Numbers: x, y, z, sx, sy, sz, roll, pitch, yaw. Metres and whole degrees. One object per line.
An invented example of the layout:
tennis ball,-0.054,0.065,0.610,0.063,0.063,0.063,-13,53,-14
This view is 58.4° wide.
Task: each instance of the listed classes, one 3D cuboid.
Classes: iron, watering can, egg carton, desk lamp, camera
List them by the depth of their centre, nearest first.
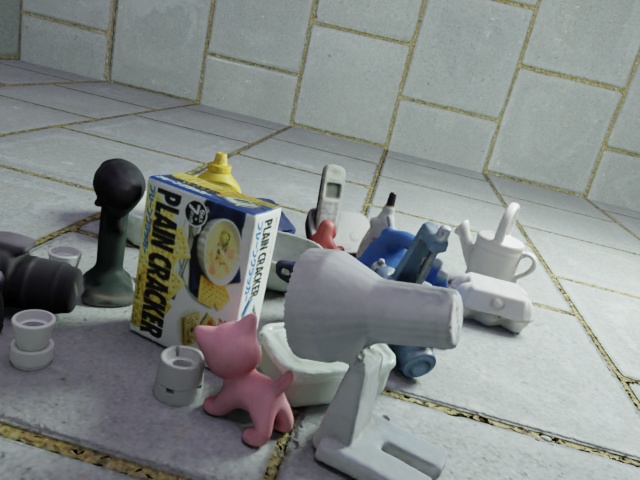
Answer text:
desk lamp,0.055,0.129,0.604,0.202,0.213,0.118,20,20,21
camera,-0.381,0.050,0.719,0.137,0.101,0.143,11,18,-6
iron,0.162,0.061,0.994,0.119,0.141,0.257,2,21,-30
egg carton,0.315,0.114,1.059,0.150,0.069,0.107,14,18,4
watering can,0.365,0.012,1.196,0.172,0.194,0.101,15,18,5

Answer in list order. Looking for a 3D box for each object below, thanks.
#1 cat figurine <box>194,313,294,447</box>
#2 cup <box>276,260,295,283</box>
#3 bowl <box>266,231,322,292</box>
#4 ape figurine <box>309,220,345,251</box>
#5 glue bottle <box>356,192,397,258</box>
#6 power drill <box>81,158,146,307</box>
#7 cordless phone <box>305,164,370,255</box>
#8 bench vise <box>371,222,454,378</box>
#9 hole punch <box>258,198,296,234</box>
cat figurine,-0.081,0.141,0.628,0.127,0.118,0.067,23,21,29
cup,-0.022,0.086,0.870,0.117,0.095,0.092,19,19,17
bowl,-0.072,0.044,0.992,0.167,0.075,0.167,12,18,-4
ape figurine,0.010,0.004,1.139,0.077,0.092,0.076,27,23,36
glue bottle,0.123,-0.013,1.138,0.078,0.173,0.037,13,18,0
power drill,-0.289,-0.018,0.811,0.076,0.208,0.229,4,20,-25
cordless phone,0.049,-0.063,1.216,0.148,0.185,0.094,3,21,-28
bench vise,0.118,0.061,0.840,0.122,0.220,0.206,-1,23,-36
hole punch,-0.107,-0.030,1.161,0.100,0.091,0.109,25,22,33
